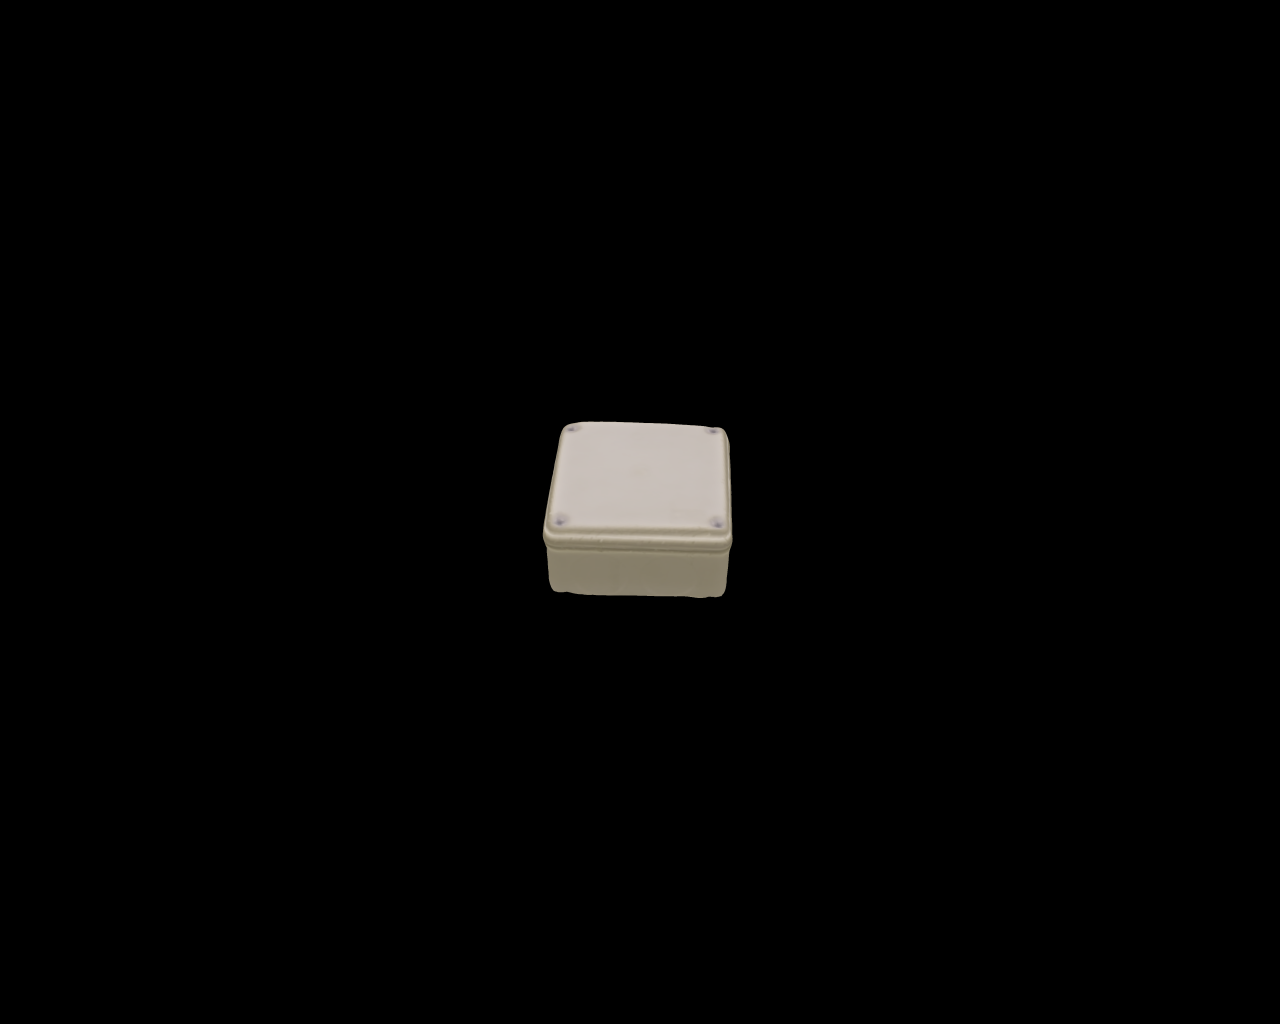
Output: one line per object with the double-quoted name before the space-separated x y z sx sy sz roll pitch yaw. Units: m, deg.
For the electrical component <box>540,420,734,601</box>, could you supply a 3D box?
"electrical component" 0.001 -0.003 0.650 0.109 0.056 0.109 2 40 2
